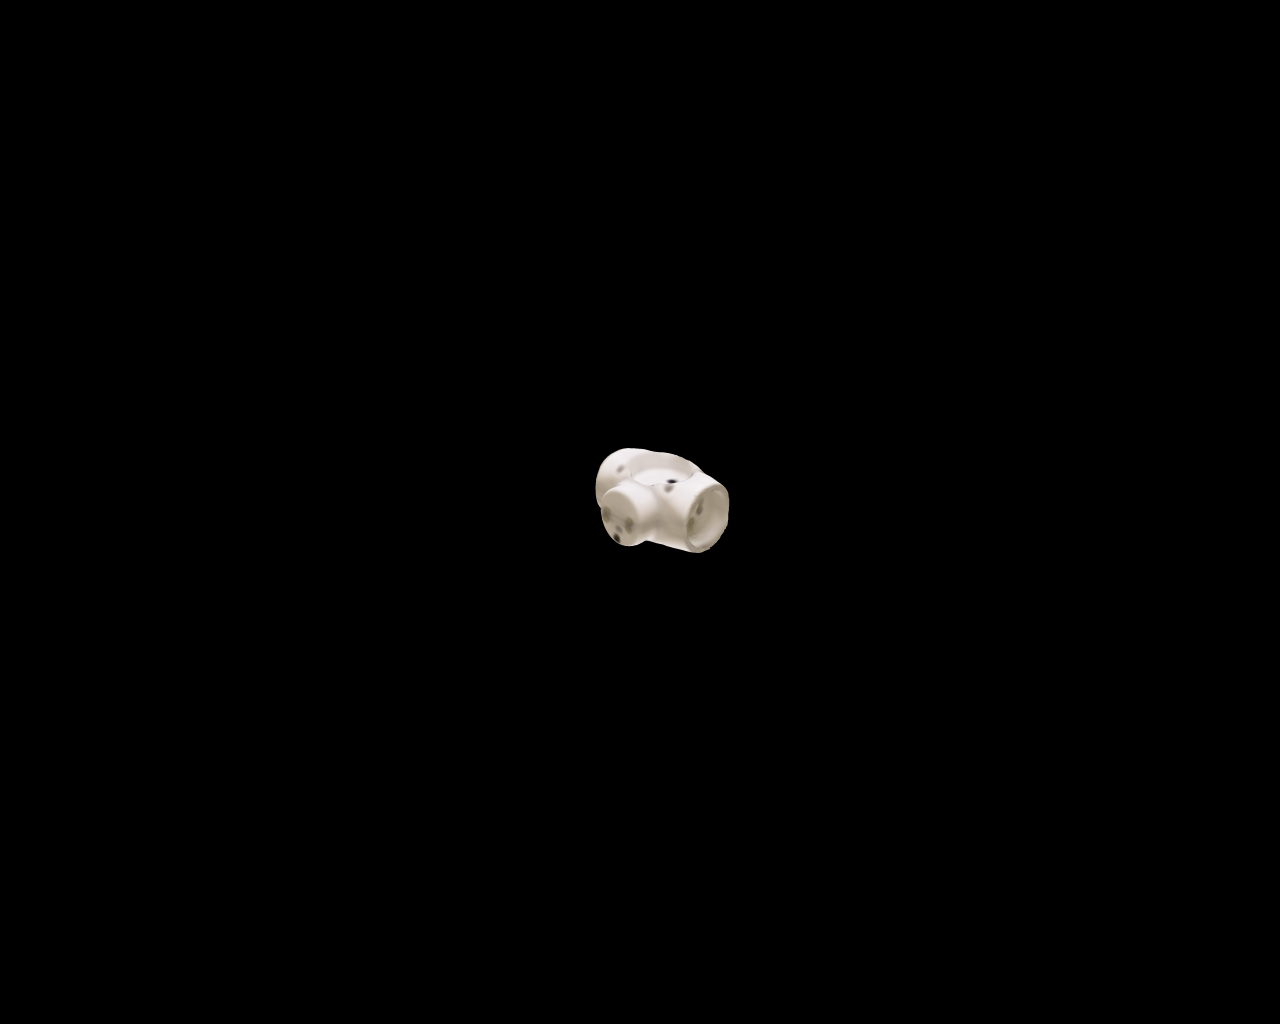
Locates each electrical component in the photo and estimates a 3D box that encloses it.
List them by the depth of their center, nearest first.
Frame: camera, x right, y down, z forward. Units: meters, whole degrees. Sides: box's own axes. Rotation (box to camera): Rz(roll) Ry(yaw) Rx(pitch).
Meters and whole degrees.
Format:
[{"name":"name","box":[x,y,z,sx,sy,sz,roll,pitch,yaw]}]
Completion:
[{"name":"electrical component","box":[0.001,-0.003,0.650,0.077,0.044,0.079,25,37,38]}]
